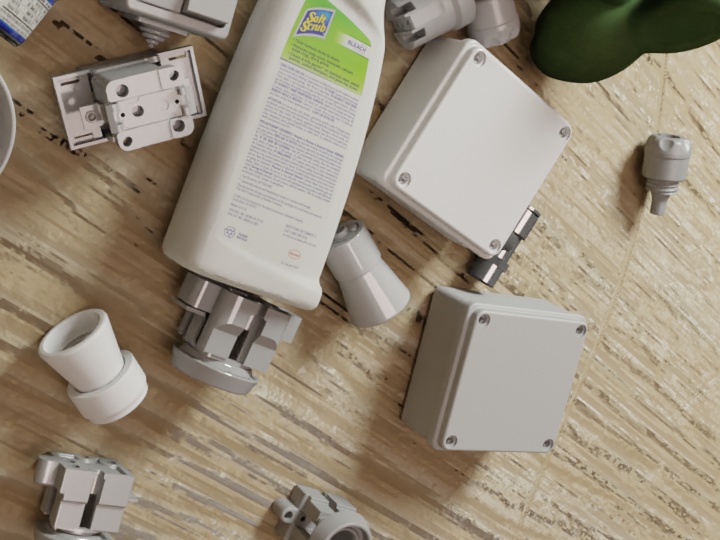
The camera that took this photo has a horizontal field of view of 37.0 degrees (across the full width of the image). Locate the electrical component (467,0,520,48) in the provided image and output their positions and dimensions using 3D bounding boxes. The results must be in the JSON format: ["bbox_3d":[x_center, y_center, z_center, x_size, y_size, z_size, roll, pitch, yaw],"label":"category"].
[{"bbox_3d":[0.082,-0.179,0.704,0.035,0.035,0.061,-28,116,-19],"label":"electrical component"}]

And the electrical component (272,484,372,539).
[{"bbox_3d":[-0.022,0.182,0.749,0.066,0.055,0.048,23,94,-33],"label":"electrical component"}]

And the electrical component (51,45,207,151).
[{"bbox_3d":[-0.123,-0.094,0.596,0.081,0.064,0.042,-19,116,-21],"label":"electrical component"}]

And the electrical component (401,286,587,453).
[{"bbox_3d":[0.098,0.074,0.782,0.109,0.056,0.108,7,102,-31],"label":"electrical component"}]

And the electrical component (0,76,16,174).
[{"bbox_3d":[-0.229,-0.075,0.541,0.099,0.064,0.099,-10,110,-27],"label":"electrical component"}]

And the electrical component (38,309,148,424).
[{"bbox_3d":[-0.157,0.057,0.638,0.045,0.045,0.055,-35,120,-16],"label":"electrical component"}]

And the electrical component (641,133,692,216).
[{"bbox_3d":[0.233,-0.072,0.826,0.035,0.035,0.061,-6,111,-28],"label":"electrical component"}]

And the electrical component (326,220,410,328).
[{"bbox_3d":[0.000,0.000,0.712,0.044,0.044,0.065,-36,116,-15],"label":"electrical component"}]

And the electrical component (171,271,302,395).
[{"bbox_3d":[-0.082,0.041,0.668,0.078,0.058,0.057,24,90,-33],"label":"electrical component"}]

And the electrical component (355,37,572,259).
[{"bbox_3d":[0.069,-0.081,0.715,0.109,0.056,0.108,33,88,-33],"label":"electrical component"}]

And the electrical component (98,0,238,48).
[{"bbox_3d":[-0.099,-0.167,0.587,0.062,0.061,0.096,12,100,-32],"label":"electrical component"}]

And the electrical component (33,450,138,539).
[{"bbox_3d":[-0.171,0.145,0.659,0.066,0.048,0.055,15,91,-32],"label":"electrical component"}]

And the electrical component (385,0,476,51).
[{"bbox_3d":[0.044,-0.165,0.684,0.046,0.040,0.040,-31,119,-12],"label":"electrical component"}]
